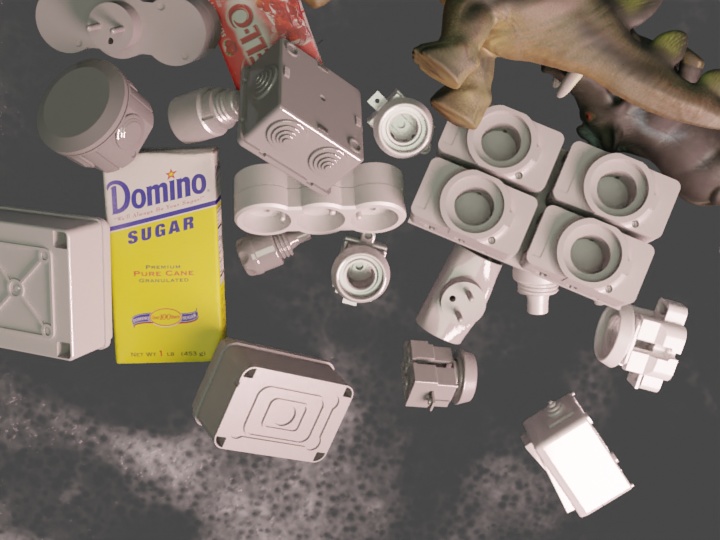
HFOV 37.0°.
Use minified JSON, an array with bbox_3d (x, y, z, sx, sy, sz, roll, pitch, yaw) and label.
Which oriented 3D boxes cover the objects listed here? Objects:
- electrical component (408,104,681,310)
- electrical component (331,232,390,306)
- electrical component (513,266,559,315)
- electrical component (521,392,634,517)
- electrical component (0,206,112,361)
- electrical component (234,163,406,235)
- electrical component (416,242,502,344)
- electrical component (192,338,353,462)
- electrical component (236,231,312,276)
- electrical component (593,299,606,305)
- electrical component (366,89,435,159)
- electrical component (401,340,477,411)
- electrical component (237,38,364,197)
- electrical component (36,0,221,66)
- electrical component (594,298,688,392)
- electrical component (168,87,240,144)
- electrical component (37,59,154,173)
[{"bbox_3d":[0.144,-0.054,0.854,0.186,0.060,0.105,23,86,4],"label":"electrical component"},{"bbox_3d":[0.000,0.000,0.895,0.048,0.055,0.066,15,103,-5],"label":"electrical component"},{"bbox_3d":[0.150,0.006,0.908,0.043,0.043,0.062,-2,104,-1],"label":"electrical component"},{"bbox_3d":[0.182,0.157,0.935,0.061,0.061,0.096,-33,102,6],"label":"electrical component"},{"bbox_3d":[-0.260,0.009,0.870,0.109,0.056,0.108,8,105,23],"label":"electrical component"},{"bbox_3d":[-0.033,-0.073,0.879,0.138,0.052,0.073,-1,64,-5],"label":"electrical component"},{"bbox_3d":[0.084,0.023,0.891,0.043,0.079,0.077,26,101,-6],"label":"electrical component"},{"bbox_3d":[-0.074,0.108,0.896,0.113,0.057,0.078,16,104,-35],"label":"electrical component"},{"bbox_3d":[-0.071,-0.020,0.899,0.061,0.035,0.035,-22,103,1],"label":"electrical component"},{"bbox_3d":[0.200,-0.002,0.907,0.043,0.043,0.062,-15,105,2],"label":"electrical component"},{"bbox_3d":[0.034,-0.116,0.868,0.066,0.055,0.048,43,99,-11],"label":"electrical component"},{"bbox_3d":[0.068,0.090,0.920,0.055,0.066,0.048,5,138,-11],"label":"electrical component"},{"bbox_3d":[-0.043,-0.118,0.821,0.100,0.099,0.048,30,129,-32],"label":"electrical component"},{"bbox_3d":[-0.183,-0.187,0.820,0.138,0.073,0.052,9,110,9],"label":"electrical component"},{"bbox_3d":[0.237,0.059,0.917,0.057,0.058,0.078,15,103,-8],"label":"electrical component"},{"bbox_3d":[-0.117,-0.126,0.856,0.078,0.040,0.040,-11,106,32],"label":"electrical component"},{"bbox_3d":[-0.206,-0.119,0.838,0.080,0.051,0.080,-9,67,21],"label":"electrical component"}]
